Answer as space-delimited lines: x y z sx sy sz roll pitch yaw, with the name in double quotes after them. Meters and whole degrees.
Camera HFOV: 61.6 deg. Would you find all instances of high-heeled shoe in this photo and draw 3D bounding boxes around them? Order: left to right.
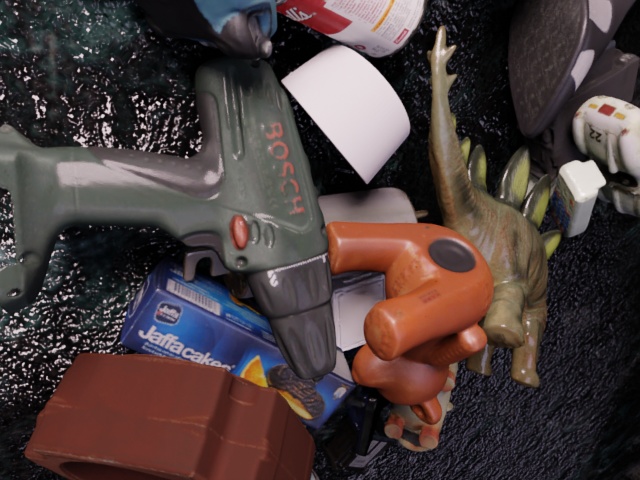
0.260 -0.209 0.481 0.145 0.086 0.248 2 112 -28 "high-heeled shoe"

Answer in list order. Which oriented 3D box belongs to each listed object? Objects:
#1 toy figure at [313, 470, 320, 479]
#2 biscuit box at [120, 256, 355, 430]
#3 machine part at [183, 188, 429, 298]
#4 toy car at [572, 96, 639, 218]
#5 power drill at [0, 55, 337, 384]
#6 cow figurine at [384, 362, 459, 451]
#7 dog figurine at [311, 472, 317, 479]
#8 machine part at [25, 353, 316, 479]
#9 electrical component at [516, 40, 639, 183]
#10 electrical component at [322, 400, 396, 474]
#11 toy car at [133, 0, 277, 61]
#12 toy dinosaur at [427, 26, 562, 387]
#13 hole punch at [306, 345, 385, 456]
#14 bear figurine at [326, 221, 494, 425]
-0.023 0.372 0.749 0.089 0.082 0.180 -35 138 -10 "toy figure"
-0.067 0.093 0.471 0.202 0.059 0.063 31 104 -22 "biscuit box"
-0.001 -0.001 0.476 0.243 0.079 0.079 -9 127 -28 "machine part"
0.316 -0.075 0.556 0.056 0.074 0.201 -48 136 3 "toy car"
-0.094 -0.003 0.354 0.207 0.086 0.231 -6 92 -13 "power drill"
0.129 0.196 0.688 0.127 0.086 0.194 -54 151 -54 "cow figurine"
-0.086 0.363 0.606 0.219 0.192 0.108 -20 148 -4 "dog figurine"
-0.115 0.174 0.455 0.202 0.087 0.200 2 142 18 "machine part"
0.266 -0.142 0.564 0.115 0.058 0.134 -33 136 -11 "electrical component"
0.068 0.269 0.754 0.119 0.048 0.074 -47 136 8 "electrical component"
-0.066 -0.178 0.282 0.103 0.109 0.161 -57 146 -11 "toy car"
0.173 0.014 0.546 0.470 0.105 0.198 50 54 -50 "toy dinosaur"
0.038 0.171 0.640 0.116 0.092 0.142 -50 149 -51 "hole punch"
0.062 0.079 0.454 0.132 0.120 0.195 -8 139 -24 "bear figurine"
